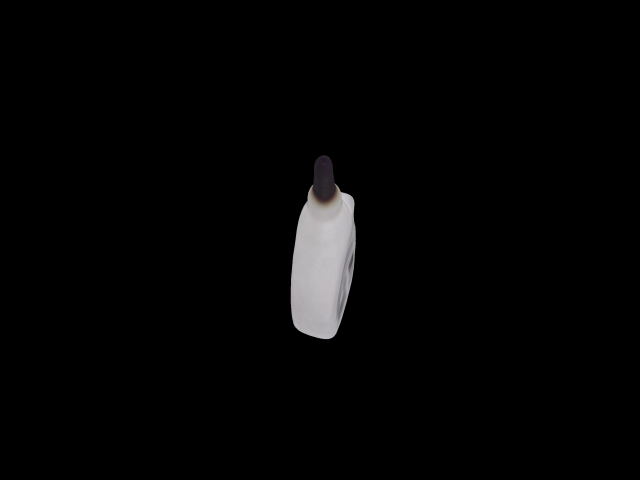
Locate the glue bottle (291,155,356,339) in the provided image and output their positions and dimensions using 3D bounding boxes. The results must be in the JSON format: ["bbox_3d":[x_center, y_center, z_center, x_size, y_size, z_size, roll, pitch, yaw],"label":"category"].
[{"bbox_3d":[0.004,0.001,0.400,0.037,0.173,0.078,14,58,9],"label":"glue bottle"}]
